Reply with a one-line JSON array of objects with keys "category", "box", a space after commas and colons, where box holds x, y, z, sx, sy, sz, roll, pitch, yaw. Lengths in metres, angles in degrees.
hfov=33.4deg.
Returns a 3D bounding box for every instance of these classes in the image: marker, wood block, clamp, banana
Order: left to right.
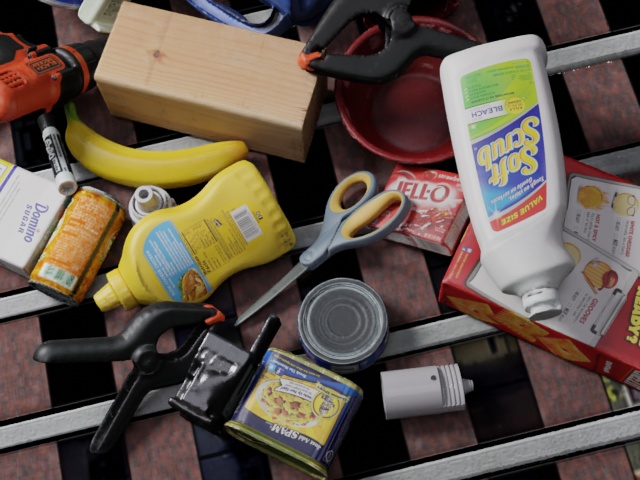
[{"category": "marker", "box": [-0.260, -0.087, 1.054, 0.020, 0.020, 0.121, -24, 47, -6]}, {"category": "clamp", "box": [-0.169, 0.102, 0.964, 0.171, 0.120, 0.039, -41, 32, -14]}, {"category": "banana", "box": [-0.171, -0.084, 1.054, 0.198, 0.037, 0.069, 14, 94, 6]}, {"category": "wood block", "box": [-0.103, -0.155, 1.051, 0.206, 0.090, 0.091, 15, 72, 6]}, {"category": "clamp", "box": [0.074, -0.214, 1.003, 0.209, 0.036, 0.164, -17, 89, -10]}]

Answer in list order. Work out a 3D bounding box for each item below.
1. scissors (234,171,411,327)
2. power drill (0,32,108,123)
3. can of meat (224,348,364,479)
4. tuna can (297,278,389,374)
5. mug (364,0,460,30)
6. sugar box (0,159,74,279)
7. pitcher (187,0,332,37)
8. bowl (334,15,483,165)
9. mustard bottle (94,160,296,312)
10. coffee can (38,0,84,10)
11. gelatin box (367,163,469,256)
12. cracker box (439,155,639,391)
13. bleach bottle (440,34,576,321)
[{"category": "scissors", "box": [-0.007, 0.001, 1.023, 0.202, 0.016, 0.096, -30, 45, 11]}, {"category": "power drill", "box": [-0.308, -0.204, 1.057, 0.188, 0.057, 0.184, 38, 37, 11]}, {"category": "can of meat", "box": [-0.021, 0.154, 0.954, 0.102, 0.057, 0.084, 24, 71, 11]}, {"category": "tuna can", "box": [0.022, 0.079, 0.990, 0.086, 0.034, 0.086, -1, 70, 3]}, {"category": "mug", "box": [0.093, -0.264, 1.090, 0.117, 0.093, 0.081, 4, 61, -28]}, {"category": "sugar box", "box": [-0.337, -0.038, 1.049, 0.176, 0.048, 0.093, 25, 72, 8]}, {"category": "pitcher", "box": [-0.089, -0.321, 1.100, 0.243, 0.145, 0.149, 31, 44, 17]}, {"category": "bowl", "box": [0.095, -0.138, 1.054, 0.162, 0.055, 0.162, -1, 70, 3]}, {"category": "mustard bottle", "box": [-0.125, 0.011, 1.003, 0.191, 0.058, 0.096, -31, 107, -7]}, {"category": "coffee can", "box": [-0.249, -0.319, 1.073, 0.102, 0.140, 0.103, 21, 34, -16]}, {"category": "gelatin box", "box": [0.098, -0.031, 1.010, 0.089, 0.030, 0.073, 16, 70, 37]}, {"category": "cracker box", "box": [0.239, 0.022, 0.979, 0.214, 0.072, 0.164, 24, 73, 11]}, {"category": "bleach bottle", "box": [0.176, -0.053, 0.935, 0.102, 0.068, 0.251, -13, 67, 7]}]
